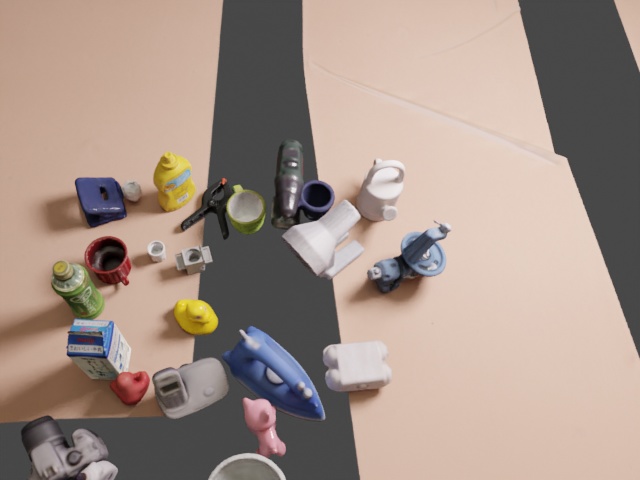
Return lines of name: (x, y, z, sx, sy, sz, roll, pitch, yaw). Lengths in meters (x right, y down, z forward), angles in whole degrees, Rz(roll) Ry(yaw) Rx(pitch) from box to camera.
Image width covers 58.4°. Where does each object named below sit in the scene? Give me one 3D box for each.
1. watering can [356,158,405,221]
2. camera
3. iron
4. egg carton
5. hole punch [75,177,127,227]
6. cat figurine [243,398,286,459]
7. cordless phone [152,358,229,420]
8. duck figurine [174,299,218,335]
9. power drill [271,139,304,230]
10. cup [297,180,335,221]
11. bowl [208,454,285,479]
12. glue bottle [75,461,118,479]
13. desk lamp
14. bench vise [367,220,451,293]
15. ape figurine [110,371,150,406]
watering can: (0.158, -0.128, 1.415, 0.101, 0.194, 0.172, -24, 69, -17)
camera: (-0.513, 0.406, 1.118, 0.143, 0.101, 0.136, -30, 71, -20)
iron: (-0.083, 0.284, 1.210, 0.258, 0.141, 0.119, 37, 65, 11)
egg carton: (0.083, 0.281, 1.272, 0.150, 0.069, 0.107, -5, 64, -10)
hole punch: (-0.524, -0.102, 1.374, 0.101, 0.091, 0.108, -19, 67, -16)
cat figurine: (-0.114, 0.382, 1.171, 0.067, 0.118, 0.127, -18, 67, -15)
cordless phone: (-0.264, 0.287, 1.161, 0.148, 0.185, 0.094, -24, 69, -17)
duck figurine: (-0.279, 0.162, 1.277, 0.104, 0.086, 0.077, 29, 64, 7)
power drill: (-0.076, -0.112, 1.370, 0.075, 0.208, 0.229, 3, 63, -5)
cup: (-0.024, -0.084, 1.426, 0.118, 0.095, 0.091, -24, 69, -17)
bowl: (-0.144, 0.512, 1.126, 0.167, 0.075, 0.167, 3, 63, -6)
glue bottle: (-0.426, 0.448, 1.067, 0.037, 0.173, 0.078, 27, 64, 7)
desk lamp: (0.012, 0.005, 1.320, 0.203, 0.213, 0.117, -38, 73, -22)
bench vise: (0.219, 0.046, 1.322, 0.208, 0.220, 0.121, -37, 73, -22)
ape figurine: (-0.398, 0.300, 1.190, 0.078, 0.092, 0.076, 4, 63, -5)
